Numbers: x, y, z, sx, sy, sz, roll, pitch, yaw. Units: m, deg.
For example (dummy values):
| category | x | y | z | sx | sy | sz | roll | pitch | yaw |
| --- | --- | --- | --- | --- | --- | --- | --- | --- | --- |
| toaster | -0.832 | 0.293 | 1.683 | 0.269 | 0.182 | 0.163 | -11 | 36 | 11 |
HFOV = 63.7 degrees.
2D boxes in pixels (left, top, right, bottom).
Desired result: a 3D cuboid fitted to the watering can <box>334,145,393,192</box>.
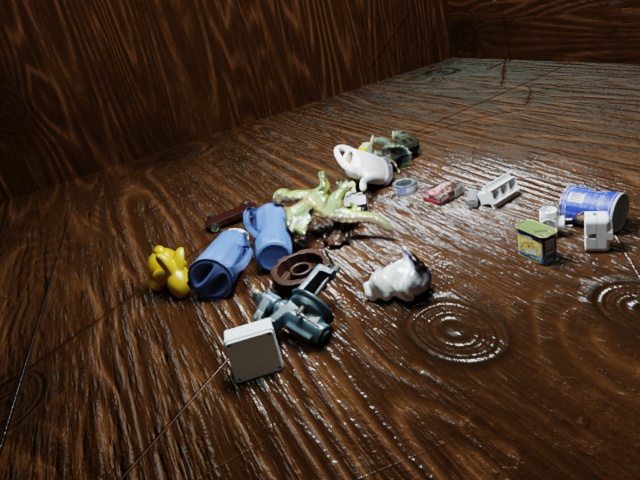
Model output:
| category | x | y | z | sx | sy | sz | roll | pitch | yaw |
| --- | --- | --- | --- | --- | --- | --- | --- | --- | --- |
| watering can | 0.172 | -0.252 | 1.902 | 0.224 | 0.102 | 0.355 | 12 | 32 | -27 |

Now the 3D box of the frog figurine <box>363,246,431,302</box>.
| category | x | y | z | sx | sy | sz | roll | pitch | yaw |
| --- | --- | --- | --- | --- | --- | --- | --- | --- | --- |
| frog figurine | 0.193 | 0.107 | 1.279 | 0.158 | 0.121 | 0.140 | -48 | 34 | 9 |

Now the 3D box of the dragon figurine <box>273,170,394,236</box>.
| category | x | y | z | sx | sy | sz | roll | pitch | yaw |
| --- | --- | --- | --- | --- | --- | --- | --- | --- | --- |
| dragon figurine | 0.005 | -0.081 | 1.601 | 0.246 | 0.119 | 0.415 | -35 | 49 | -24 |
